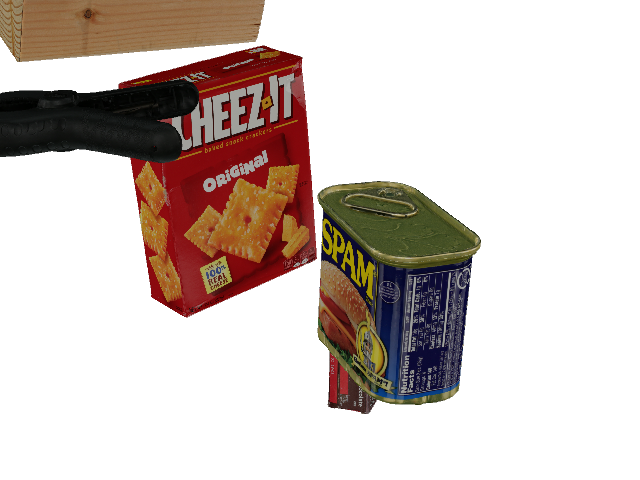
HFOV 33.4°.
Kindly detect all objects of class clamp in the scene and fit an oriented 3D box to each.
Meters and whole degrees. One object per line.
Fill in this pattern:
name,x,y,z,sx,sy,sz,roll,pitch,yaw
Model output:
clamp,-0.161,-0.081,0.701,0.171,0.039,0.120,4,18,7

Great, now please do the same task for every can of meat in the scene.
can of meat,0.036,0.026,0.552,0.057,0.084,0.102,-7,24,-20

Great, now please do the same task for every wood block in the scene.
wood block,-0.152,-0.209,0.850,0.205,0.091,0.090,-11,44,-32

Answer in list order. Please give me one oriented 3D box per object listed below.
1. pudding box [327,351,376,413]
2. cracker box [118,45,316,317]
pudding box,0.038,0.075,0.865,0.039,0.090,0.113,6,18,15
cracker box,-0.088,-0.057,0.997,0.163,0.214,0.072,-22,31,-34
